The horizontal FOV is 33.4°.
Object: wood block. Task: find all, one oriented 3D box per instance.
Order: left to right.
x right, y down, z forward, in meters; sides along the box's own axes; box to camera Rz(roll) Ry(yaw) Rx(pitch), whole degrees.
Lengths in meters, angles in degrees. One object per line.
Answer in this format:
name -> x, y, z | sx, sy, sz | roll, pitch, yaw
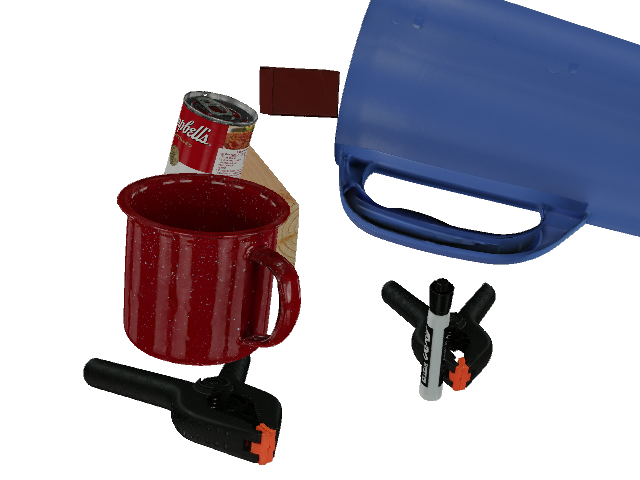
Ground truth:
wood block -> -0.105, -0.045, 1.319 | 0.090, 0.090, 0.206 | -7, 30, -21

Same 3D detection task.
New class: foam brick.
foam brick -> -0.023, -0.161, 1.162 | 0.078, 0.051, 0.053 | 0, 11, -18

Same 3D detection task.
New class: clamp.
clamp -> -0.088, 0.136, 0.929 | 0.164, 0.036, 0.210 | -6, 18, -39
clamp -> 0.137, 0.088, 1.075 | 0.120, 0.039, 0.171 | -8, 33, -8

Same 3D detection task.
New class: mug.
mug -> -0.057, 0.020, 0.584 | 0.117, 0.081, 0.093 | 22, 27, 32

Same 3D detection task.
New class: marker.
marker -> 0.092, 0.079, 0.845 | 0.020, 0.121, 0.020 | 1, 38, -1

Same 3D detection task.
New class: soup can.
soup can -> -0.102, -0.075, 0.962 | 0.068, 0.102, 0.068 | 16, 25, -7

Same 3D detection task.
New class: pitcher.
pitcher -> 0.133, -0.069, 0.667 | 0.243, 0.149, 0.144 | 17, 29, 9
